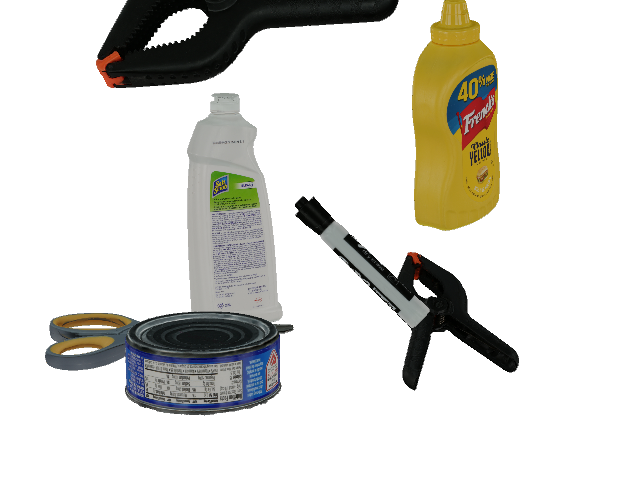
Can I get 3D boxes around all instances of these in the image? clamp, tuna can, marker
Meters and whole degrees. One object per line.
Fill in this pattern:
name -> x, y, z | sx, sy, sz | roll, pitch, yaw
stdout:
clamp -> -0.061, -0.168, 0.760 | 0.210, 0.165, 0.036 | -40, -21, -8
tuna can -> -0.064, 0.065, 0.586 | 0.086, 0.034, 0.086 | 0, 11, 0
clamp -> 0.131, 0.080, 1.100 | 0.120, 0.171, 0.039 | 2, -43, -12
marker -> 0.028, 0.014, 0.755 | 0.121, 0.020, 0.020 | 44, 2, 2

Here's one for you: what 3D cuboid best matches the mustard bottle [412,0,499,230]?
mustard bottle -> 0.117, -0.112, 0.919 | 0.058, 0.192, 0.096 | 17, 32, 39

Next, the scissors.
scissors -> -0.131, 0.082, 0.855 | 0.202, 0.016, 0.096 | 3, 21, 14

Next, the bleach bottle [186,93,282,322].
bleach bottle -> -0.094, -0.033, 1.157 | 0.102, 0.251, 0.068 | -7, 16, -28
